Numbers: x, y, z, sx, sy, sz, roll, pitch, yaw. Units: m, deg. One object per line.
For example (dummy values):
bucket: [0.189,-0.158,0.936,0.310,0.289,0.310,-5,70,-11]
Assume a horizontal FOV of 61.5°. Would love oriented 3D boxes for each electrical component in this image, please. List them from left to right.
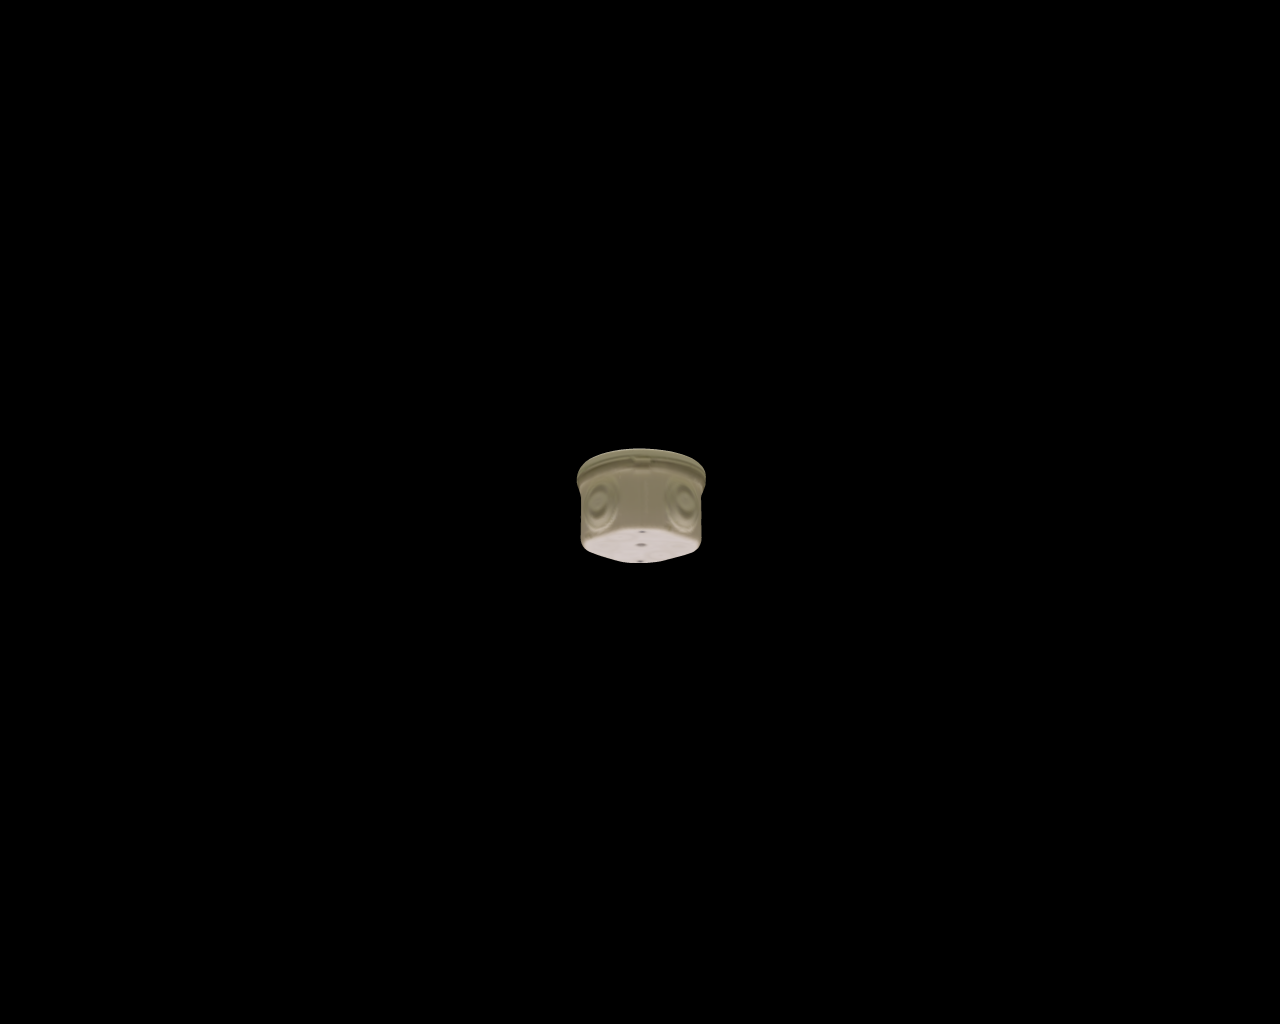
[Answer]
electrical component: [0.001,-0.003,0.650,0.080,0.051,0.080,0,-19,0]
